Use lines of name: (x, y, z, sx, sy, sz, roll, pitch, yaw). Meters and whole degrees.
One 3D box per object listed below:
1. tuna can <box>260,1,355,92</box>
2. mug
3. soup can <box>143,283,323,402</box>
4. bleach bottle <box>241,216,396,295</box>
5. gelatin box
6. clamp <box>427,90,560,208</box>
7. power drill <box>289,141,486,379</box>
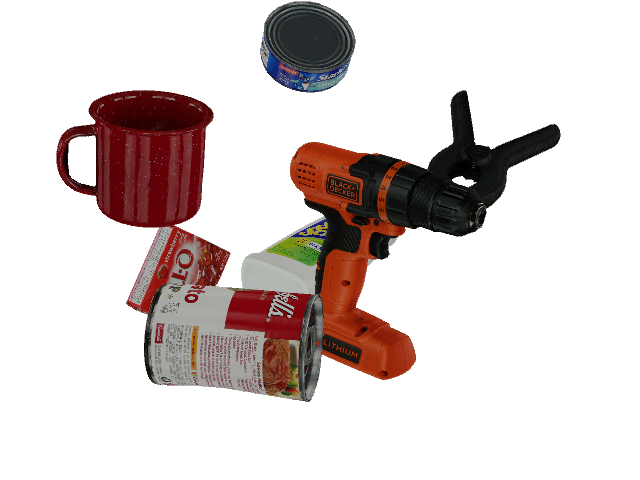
tuna can: (-0.013, -0.179, 0.993, 0.086, 0.086, 0.034, 0, -32, -12)
mug: (-0.142, -0.061, 0.815, 0.117, 0.081, 0.093, -4, 28, -19)
soup can: (-0.053, 0.064, 0.680, 0.102, 0.068, 0.068, 4, 1, 10)
bleach bottle: (0.018, 0.005, 1.311, 0.103, 0.068, 0.250, 19, 36, 29)
gelatin box: (-0.137, 0.037, 1.040, 0.073, 0.089, 0.030, 28, -8, -38)
clamp: (0.153, -0.087, 1.088, 0.120, 0.039, 0.171, 29, 55, 29)
power drill: (0.051, 0.019, 0.907, 0.185, 0.188, 0.057, 20, 26, 35)
